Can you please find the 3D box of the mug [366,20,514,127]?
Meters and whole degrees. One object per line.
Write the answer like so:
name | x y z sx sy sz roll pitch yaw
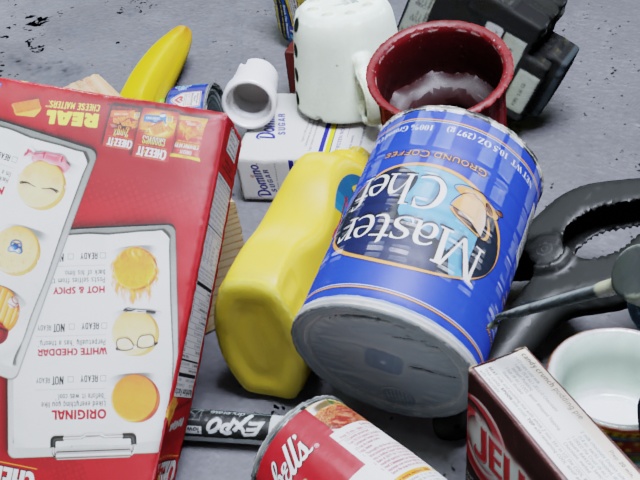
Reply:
mug | 0.079 -0.074 0.693 0.093 0.081 0.117 2 52 13

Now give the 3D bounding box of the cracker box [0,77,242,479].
cracker box | -0.142 0.028 0.573 0.164 0.072 0.213 9 82 7

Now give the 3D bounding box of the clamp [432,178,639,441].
clamp | 0.136 0.026 0.628 0.210 0.036 0.164 -22 40 12

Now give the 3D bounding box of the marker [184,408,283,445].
marker | -0.045 0.107 0.606 0.121 0.020 0.020 2 39 11

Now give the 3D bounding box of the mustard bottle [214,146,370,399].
mustard bottle | -0.004 0.001 0.669 0.058 0.096 0.191 7 41 19

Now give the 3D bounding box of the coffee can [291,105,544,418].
coffee can | 0.056 0.011 0.587 0.103 0.103 0.140 10 55 21

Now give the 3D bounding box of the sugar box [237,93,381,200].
sugar box | 0.034 -0.070 0.793 0.176 0.048 0.093 0 39 15

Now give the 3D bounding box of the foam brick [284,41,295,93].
foam brick | 0.017 -0.142 0.879 0.078 0.051 0.053 11 43 22

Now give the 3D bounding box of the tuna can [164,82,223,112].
tuna can | -0.088 -0.071 0.782 0.034 0.086 0.086 -4 39 8

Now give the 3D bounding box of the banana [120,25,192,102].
banana | -0.136 -0.120 0.874 0.070 0.037 0.198 -33 26 15

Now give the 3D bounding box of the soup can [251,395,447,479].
soup can | 0.024 0.131 0.525 0.068 0.068 0.102 -33 45 -28

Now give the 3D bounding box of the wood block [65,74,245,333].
wood block | -0.138 -0.021 0.724 0.090 0.091 0.206 -27 43 -21

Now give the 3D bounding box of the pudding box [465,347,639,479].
pudding box | 0.112 0.120 0.506 0.039 0.090 0.114 -21 41 -18

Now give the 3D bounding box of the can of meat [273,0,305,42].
can of meat | 0.004 -0.211 0.929 0.057 0.102 0.084 -35 44 -30
